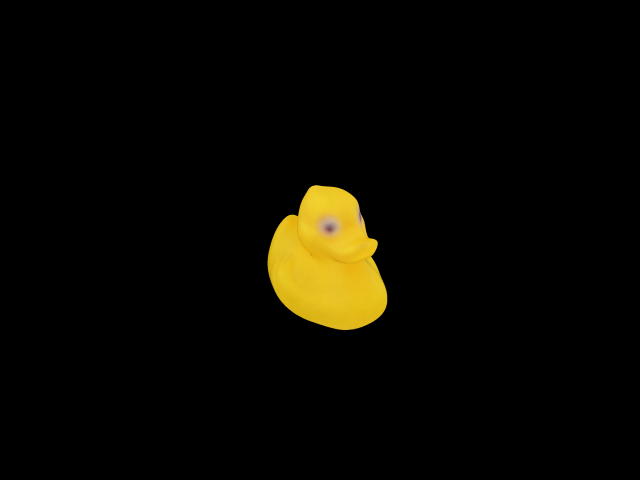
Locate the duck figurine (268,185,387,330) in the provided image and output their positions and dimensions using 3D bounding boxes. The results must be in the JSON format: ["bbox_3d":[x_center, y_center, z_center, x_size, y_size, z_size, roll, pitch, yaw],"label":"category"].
[{"bbox_3d":[0.004,0.001,0.400,0.078,0.086,0.104,-22,39,-30],"label":"duck figurine"}]
